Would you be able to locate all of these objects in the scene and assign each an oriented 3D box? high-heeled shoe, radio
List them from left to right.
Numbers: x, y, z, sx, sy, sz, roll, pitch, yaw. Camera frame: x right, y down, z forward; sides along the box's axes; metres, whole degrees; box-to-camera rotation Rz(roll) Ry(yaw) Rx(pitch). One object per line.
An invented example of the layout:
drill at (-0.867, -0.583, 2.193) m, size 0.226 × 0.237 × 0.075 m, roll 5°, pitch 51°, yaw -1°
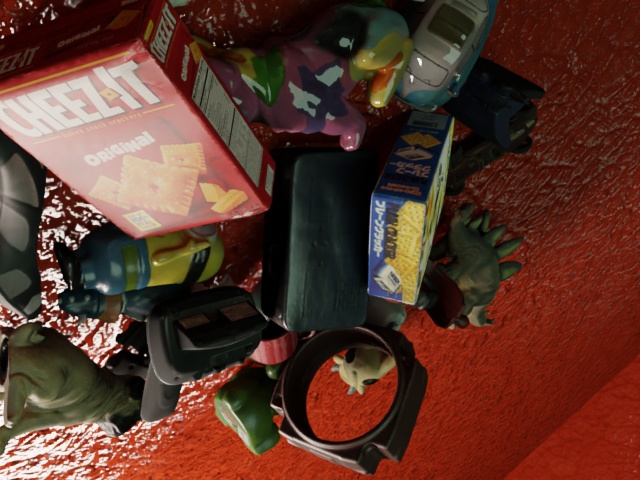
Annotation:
high-heeled shoe at (-0.298, -0.020, 0.536) m, size 0.145 × 0.086 × 0.248 m, roll -57°, pitch 169°, yaw -29°
radio at (-0.001, -0.002, 0.678) m, size 0.131 × 0.073 × 0.229 m, roll -4°, pitch 101°, yaw -33°

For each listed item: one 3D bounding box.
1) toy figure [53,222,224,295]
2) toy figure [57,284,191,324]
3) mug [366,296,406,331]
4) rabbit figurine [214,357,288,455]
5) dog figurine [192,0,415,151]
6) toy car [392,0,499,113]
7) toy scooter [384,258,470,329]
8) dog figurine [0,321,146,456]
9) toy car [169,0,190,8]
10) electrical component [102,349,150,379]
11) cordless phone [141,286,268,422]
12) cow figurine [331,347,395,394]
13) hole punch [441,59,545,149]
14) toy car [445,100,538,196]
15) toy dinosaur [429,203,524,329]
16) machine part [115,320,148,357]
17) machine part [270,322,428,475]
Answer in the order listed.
toy figure at (-0.199, 0.018, 0.613) m, size 0.180 × 0.082 × 0.089 m, roll -15°, pitch 145°, yaw -32°
toy figure at (-0.234, 0.070, 0.645) m, size 0.154 × 0.064 × 0.057 m, roll -1°, pitch 138°, yaw -37°
mug at (0.098, 0.095, 0.878) m, size 0.081 × 0.107 × 0.109 m, roll 8°, pitch 123°, yaw -42°
rabbit figurine at (-0.089, 0.230, 0.886) m, size 0.170 × 0.121 × 0.158 m, roll -37°, pitch 136°, yaw -31°
dog figurine at (-0.036, -0.176, 0.535) m, size 0.219 × 0.109 × 0.191 m, roll 9°, pitch 125°, yaw -38°
toy car at (0.136, -0.224, 0.597) m, size 0.109 × 0.103 × 0.161 m, roll 32°, pitch 106°, yaw -8°
toy scooter at (0.148, 0.073, 0.781) m, size 0.183 × 0.135 × 0.075 m, roll 18°, pitch 116°, yaw -42°
dog figurine at (-0.287, 0.166, 0.654) m, size 0.190 × 0.121 × 0.172 m, roll 3°, pitch 135°, yaw -40°
toy car at (-0.089, -0.241, 0.460) m, size 0.202 × 0.074 × 0.056 m, roll -22°, pitch 133°, yaw -18°
electrical component at (-0.269, 0.179, 0.749) m, size 0.094 × 0.021 × 0.063 m, roll -41°, pitch 139°, yaw 4°
cordless phone at (-0.154, 0.156, 0.687) m, size 0.146 × 0.089 × 0.184 m, roll -11°, pitch 132°, yaw -45°
cow figurine at (0.081, 0.220, 0.962) m, size 0.127 × 0.085 × 0.195 m, roll -37°, pitch 169°, yaw 0°
hole punch at (0.208, -0.181, 0.697) m, size 0.116 × 0.142 × 0.092 m, roll -7°, pitch 135°, yaw -47°
toy car at (0.260, -0.140, 0.828) m, size 0.202 × 0.053 × 0.089 m, roll -30°, pitch 135°, yaw -9°
toy dinosaur at (0.284, 0.072, 1.001) m, size 0.198 × 0.105 × 0.470 m, roll -34°, pitch 144°, yaw -11°
machine part at (-0.205, 0.132, 0.744) m, size 0.084 × 0.039 × 0.138 m, roll -50°, pitch 137°, yaw 4°
machine part at (0.043, 0.222, 0.796) m, size 0.201 × 0.201 × 0.087 m, roll -64°, pitch 146°, yaw -25°
